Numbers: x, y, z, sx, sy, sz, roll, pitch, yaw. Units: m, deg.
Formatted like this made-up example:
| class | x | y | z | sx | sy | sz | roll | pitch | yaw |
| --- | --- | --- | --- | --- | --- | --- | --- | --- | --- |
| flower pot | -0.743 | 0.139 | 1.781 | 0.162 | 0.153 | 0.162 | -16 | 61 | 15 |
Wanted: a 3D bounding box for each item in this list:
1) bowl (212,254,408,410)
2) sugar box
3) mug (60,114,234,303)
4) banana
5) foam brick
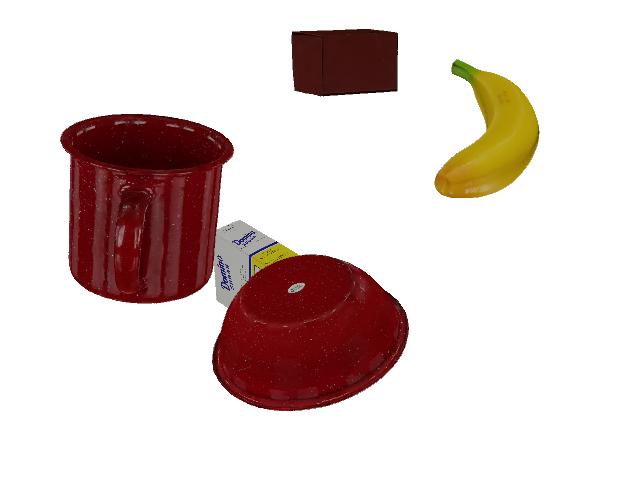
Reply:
| class | x | y | z | sx | sy | sz | roll | pitch | yaw |
| --- | --- | --- | --- | --- | --- | --- | --- | --- | --- |
| bowl | -0.013 | 0.059 | 0.845 | 0.162 | 0.055 | 0.162 | -9 | 33 | 6 |
| sugar box | -0.039 | 0.055 | 1.087 | 0.048 | 0.093 | 0.176 | -25 | 41 | -33 |
| mug | -0.097 | -0.012 | 0.584 | 0.093 | 0.081 | 0.117 | 5 | 24 | -6 |
| banana | 0.121 | -0.074 | 0.758 | 0.069 | 0.037 | 0.197 | 8 | 31 | 6 |
| foam brick | 0.021 | -0.153 | 0.913 | 0.078 | 0.051 | 0.053 | -8 | 17 | -28 |
